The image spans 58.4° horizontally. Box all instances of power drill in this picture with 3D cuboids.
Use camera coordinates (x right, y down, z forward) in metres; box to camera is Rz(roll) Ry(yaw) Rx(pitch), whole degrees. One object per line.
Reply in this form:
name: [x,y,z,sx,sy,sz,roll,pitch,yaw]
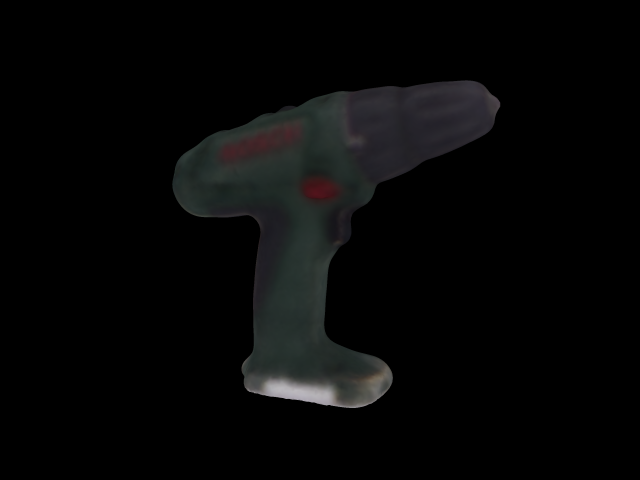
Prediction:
power drill: [0.004,0.001,0.400,0.229,0.208,0.076,3,7,22]
